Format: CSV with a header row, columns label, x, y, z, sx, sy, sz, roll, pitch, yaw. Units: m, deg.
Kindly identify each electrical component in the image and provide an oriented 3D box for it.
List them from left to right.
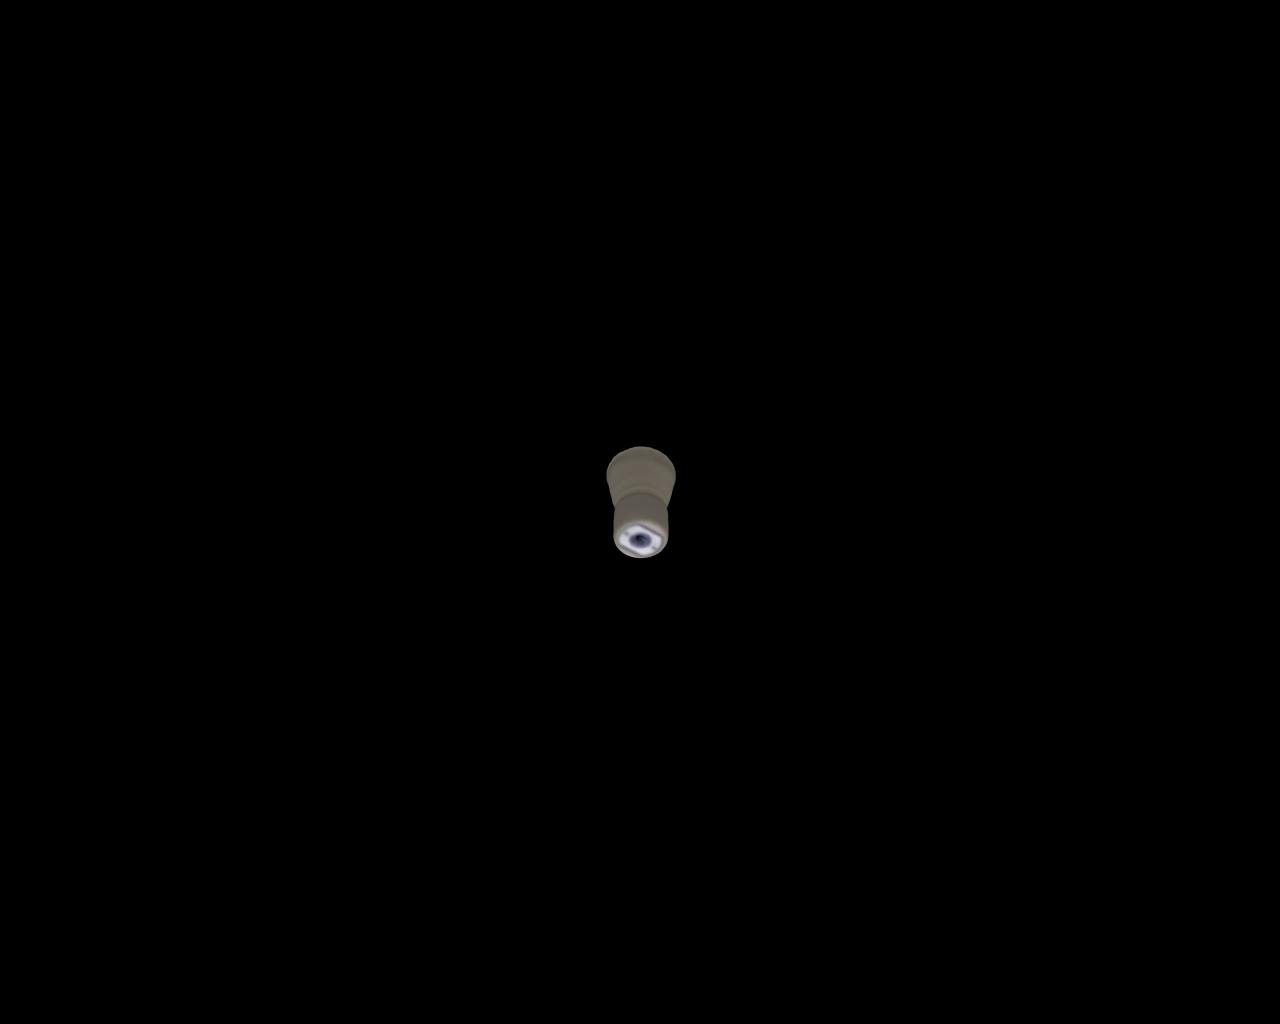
label,x,y,z,sx,sy,sz,roll,pitch,yaw
electrical component,0.001,-0.003,0.650,0.044,0.044,0.065,0,42,0
